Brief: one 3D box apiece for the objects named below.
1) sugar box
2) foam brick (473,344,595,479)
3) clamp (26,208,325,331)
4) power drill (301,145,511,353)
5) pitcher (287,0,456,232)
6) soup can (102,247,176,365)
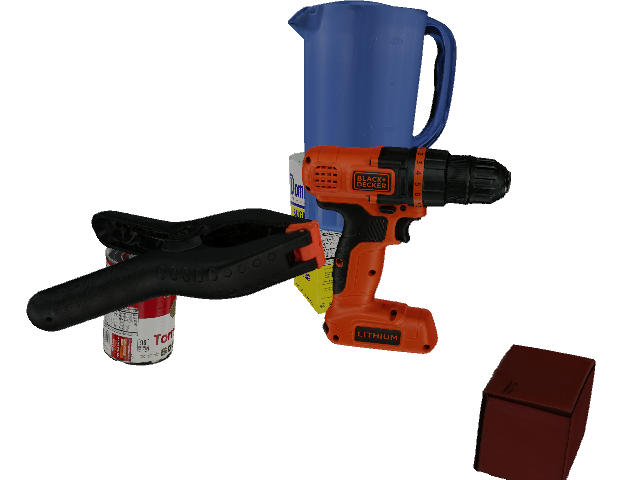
[{"bbox_3d":[-0.004,-0.011,1.283,0.048,0.176,0.093,-13,25,-17],"label":"sugar box"},{"bbox_3d":[0.127,0.102,0.629,0.053,0.051,0.078,11,20,22],"label":"foam brick"},{"bbox_3d":[-0.086,0.015,0.629,0.172,0.039,0.120,-3,34,23],"label":"clamp"},{"bbox_3d":[0.074,0.006,0.966,0.184,0.188,0.057,5,19,12],"label":"power drill"},{"bbox_3d":[0.052,-0.134,1.153,0.149,0.243,0.144,7,11,26],"label":"pitcher"},{"bbox_3d":[-0.169,0.057,1.001,0.068,0.102,0.068,6,22,-2],"label":"soup can"}]
